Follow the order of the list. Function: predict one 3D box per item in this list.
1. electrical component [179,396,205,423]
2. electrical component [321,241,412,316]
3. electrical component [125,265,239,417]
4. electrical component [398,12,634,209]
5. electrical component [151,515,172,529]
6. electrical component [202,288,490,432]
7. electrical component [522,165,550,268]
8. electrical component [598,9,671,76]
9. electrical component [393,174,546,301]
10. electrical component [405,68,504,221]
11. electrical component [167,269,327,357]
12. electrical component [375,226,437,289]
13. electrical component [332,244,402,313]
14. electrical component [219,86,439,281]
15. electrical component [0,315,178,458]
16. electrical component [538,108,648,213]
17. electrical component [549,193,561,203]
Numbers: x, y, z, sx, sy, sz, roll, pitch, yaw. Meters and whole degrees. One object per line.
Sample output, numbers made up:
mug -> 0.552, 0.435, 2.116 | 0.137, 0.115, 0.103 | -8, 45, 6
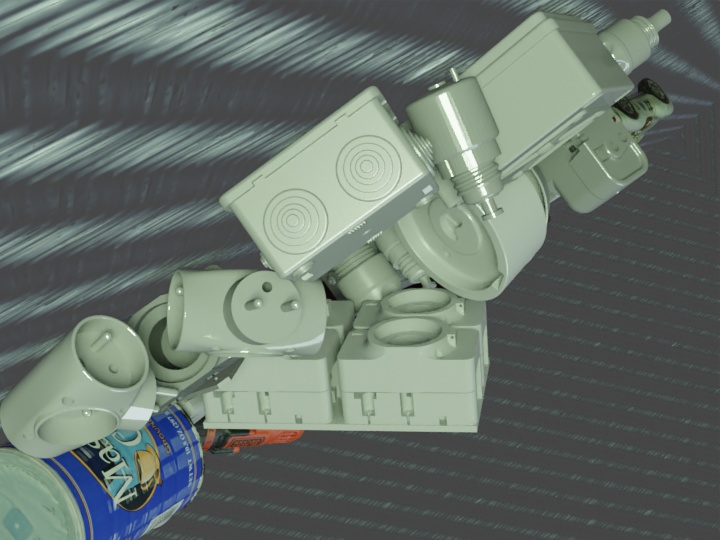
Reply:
electrical component -> -0.156, 0.106, 0.839 | 0.089, 0.050, 0.056 | -38, 173, 24
electrical component -> 0.014, -0.003, 0.880 | 0.096, 0.061, 0.062 | -31, 173, -35
electrical component -> -0.102, 0.042, 0.621 | 0.089, 0.050, 0.055 | -35, 175, 0
electrical component -> 0.091, -0.092, 0.617 | 0.109, 0.056, 0.109 | -38, 174, 25
electrical component -> -0.193, 0.175, 0.964 | 0.064, 0.099, 0.099 | -47, 169, 35
electrical component -> -0.008, 0.060, 0.751 | 0.186, 0.060, 0.105 | -1, -160, 12
electrical component -> 0.094, -0.046, 0.805 | 0.099, 0.099, 0.064 | -37, 180, 22
electrical component -> 0.189, -0.159, 0.745 | 0.061, 0.035, 0.035 | -37, 175, -10
electrical component -> 0.077, -0.040, 0.734 | 0.060, 0.108, 0.108 | -39, 177, -27
electrical component -> 0.054, -0.063, 0.556 | 0.040, 0.078, 0.040 | -24, -174, 3
electrical component -> -0.054, 0.021, 0.557 | 0.077, 0.044, 0.079 | 3, 172, -22
electrical component -> 0.036, -0.018, 0.828 | 0.040, 0.078, 0.040 | -24, 160, -9
electrical component -> 0.000, 0.000, 0.815 | 0.043, 0.062, 0.043 | -35, 175, -4
electrical component -> -0.010, -0.037, 0.519 | 0.100, 0.048, 0.100 | -36, 174, 5
electrical component -> -0.134, 0.064, 0.562 | 0.079, 0.044, 0.077 | 15, 138, -41
electrical component -> 0.171, -0.096, 0.848 | 0.054, 0.095, 0.059 | -31, 173, -39
electrical component -> 0.190, -0.104, 1.082 | 0.054, 0.059, 0.095 | -30, 172, -43
